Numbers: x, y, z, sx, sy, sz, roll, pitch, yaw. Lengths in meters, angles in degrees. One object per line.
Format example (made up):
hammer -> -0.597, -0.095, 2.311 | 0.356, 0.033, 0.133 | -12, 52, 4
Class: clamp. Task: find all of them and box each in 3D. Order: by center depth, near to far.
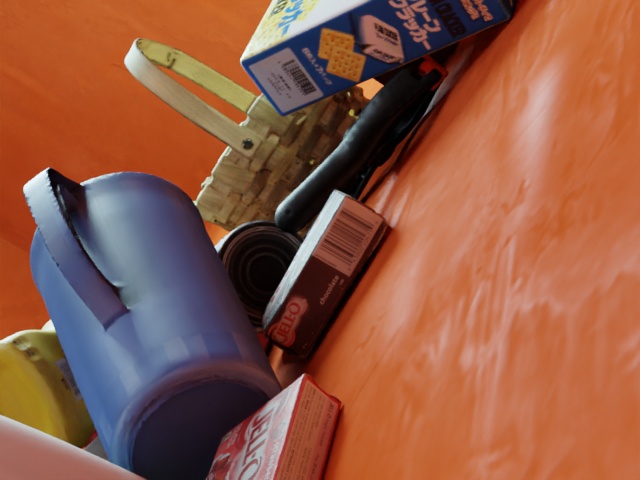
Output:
clamp -> 0.031, -0.069, 0.822 | 0.172, 0.039, 0.120 | -56, -9, 24

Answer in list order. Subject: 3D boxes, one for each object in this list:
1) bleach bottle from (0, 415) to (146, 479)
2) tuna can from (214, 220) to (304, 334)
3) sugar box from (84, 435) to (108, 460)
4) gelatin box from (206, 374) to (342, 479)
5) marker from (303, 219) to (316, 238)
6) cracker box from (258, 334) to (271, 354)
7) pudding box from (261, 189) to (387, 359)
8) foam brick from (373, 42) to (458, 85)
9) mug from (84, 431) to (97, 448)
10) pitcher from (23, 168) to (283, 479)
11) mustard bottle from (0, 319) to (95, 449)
bleach bottle -> -0.167, 0.137, 0.576 | 0.103, 0.250, 0.068 | -52, 10, 35
tuna can -> -0.045, 0.028, 0.833 | 0.086, 0.086, 0.034 | -61, 10, -20
sugar box -> -0.174, 0.192, 0.819 | 0.176, 0.048, 0.093 | -53, -6, 38
gelatin box -> -0.030, 0.121, 0.556 | 0.073, 0.030, 0.089 | -40, 17, 31
marker -> -0.006, 0.001, 0.934 | 0.121, 0.020, 0.020 | -56, 8, 15
cracker box -> -0.120, 0.137, 0.929 | 0.214, 0.072, 0.164 | -53, 9, 39
pudding box -> 0.000, 0.021, 0.753 | 0.113, 0.039, 0.090 | -57, 7, 3
foam brick -> 0.082, -0.171, 0.926 | 0.078, 0.053, 0.051 | -48, 13, 49
mug -> -0.196, 0.192, 1.136 | 0.093, 0.081, 0.117 | -52, 11, 39
pitcher -> -0.115, 0.055, 0.704 | 0.243, 0.149, 0.145 | -128, 45, -54
mustard bottle -> -0.187, 0.103, 0.832 | 0.058, 0.096, 0.191 | -29, 1, 16
